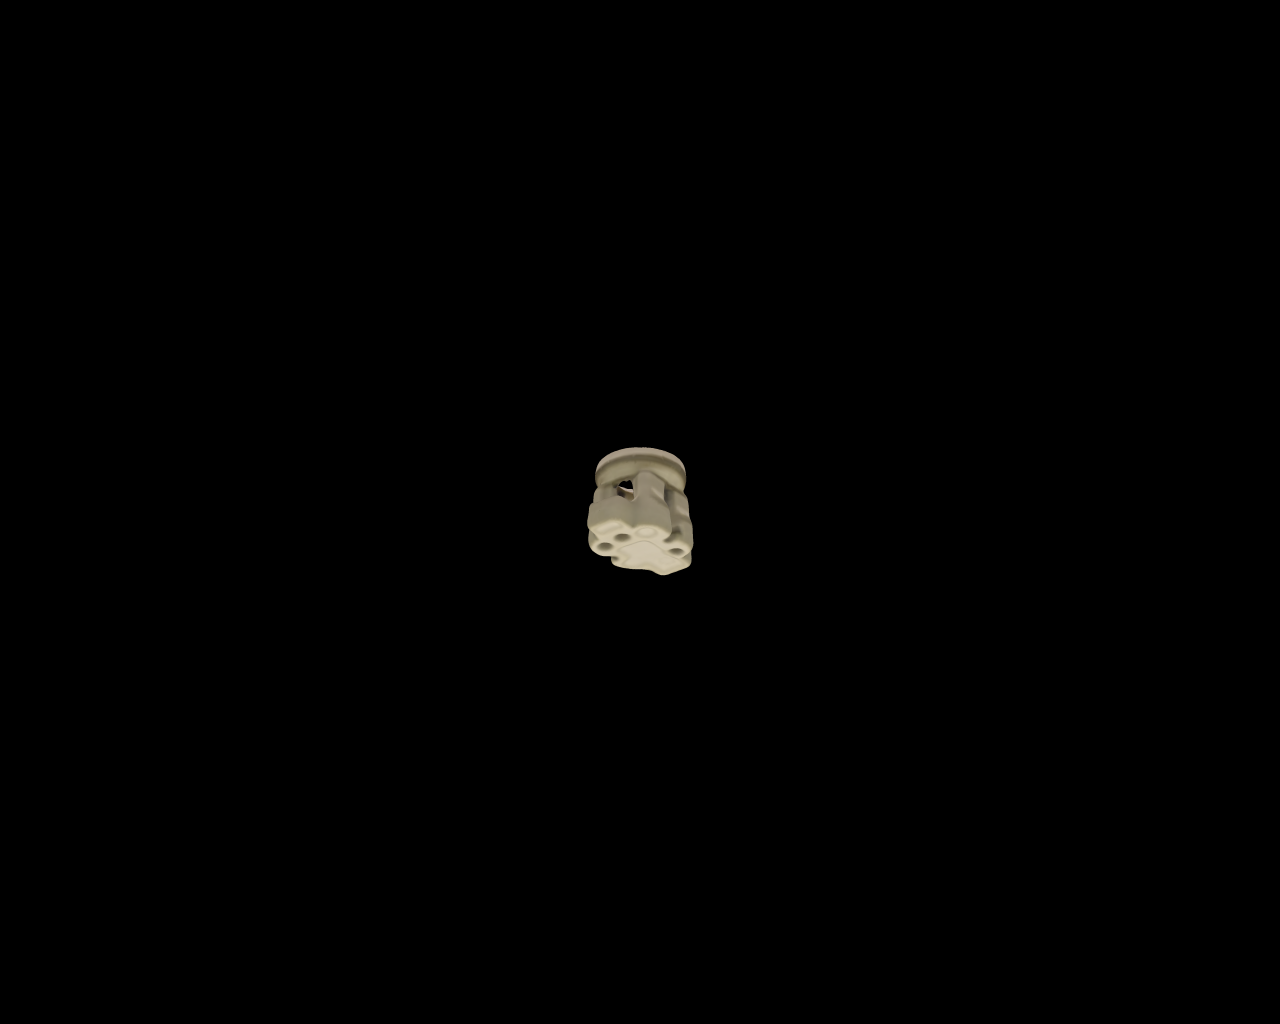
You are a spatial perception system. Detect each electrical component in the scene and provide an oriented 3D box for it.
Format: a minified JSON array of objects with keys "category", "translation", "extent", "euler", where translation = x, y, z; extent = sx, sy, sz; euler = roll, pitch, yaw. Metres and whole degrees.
[{"category":"electrical component","translation":[0.001,-0.003,0.650],"extent":[0.058,0.057,0.078],"euler":[-19,-34,31]}]
